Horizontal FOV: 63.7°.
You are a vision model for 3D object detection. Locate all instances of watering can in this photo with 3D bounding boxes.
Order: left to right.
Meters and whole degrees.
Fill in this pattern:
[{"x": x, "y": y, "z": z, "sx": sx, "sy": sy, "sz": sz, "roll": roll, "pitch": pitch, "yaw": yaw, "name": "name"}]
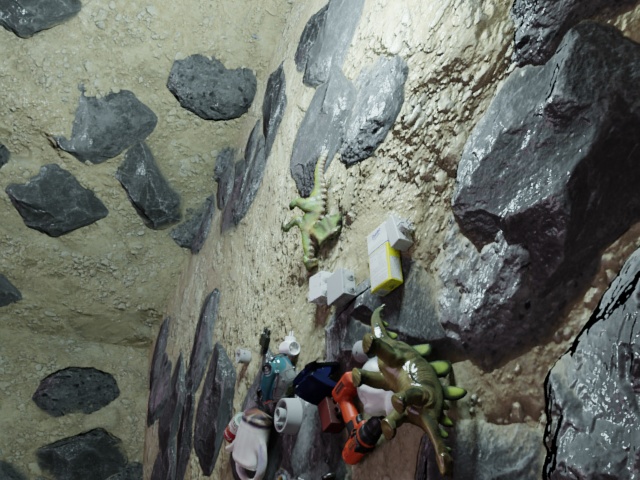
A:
[{"x": -0.248, "y": 0.681, "z": 1.751, "sx": 0.347, "sy": 0.103, "sz": 0.226, "roll": -1, "pitch": 74, "yaw": 63, "name": "watering can"}]

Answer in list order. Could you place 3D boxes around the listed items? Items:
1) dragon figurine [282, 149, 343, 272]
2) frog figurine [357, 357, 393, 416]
[{"x": 0.005, "y": -0.088, "z": 1.745, "sx": 0.246, "sy": 0.122, "sz": 0.406, "roll": 34, "pitch": 108, "yaw": 46, "name": "dragon figurine"}, {"x": 0.150, "y": 0.337, "z": 1.134, "sx": 0.136, "sy": 0.121, "sz": 0.162, "roll": -47, "pitch": 19, "yaw": 10, "name": "frog figurine"}]
